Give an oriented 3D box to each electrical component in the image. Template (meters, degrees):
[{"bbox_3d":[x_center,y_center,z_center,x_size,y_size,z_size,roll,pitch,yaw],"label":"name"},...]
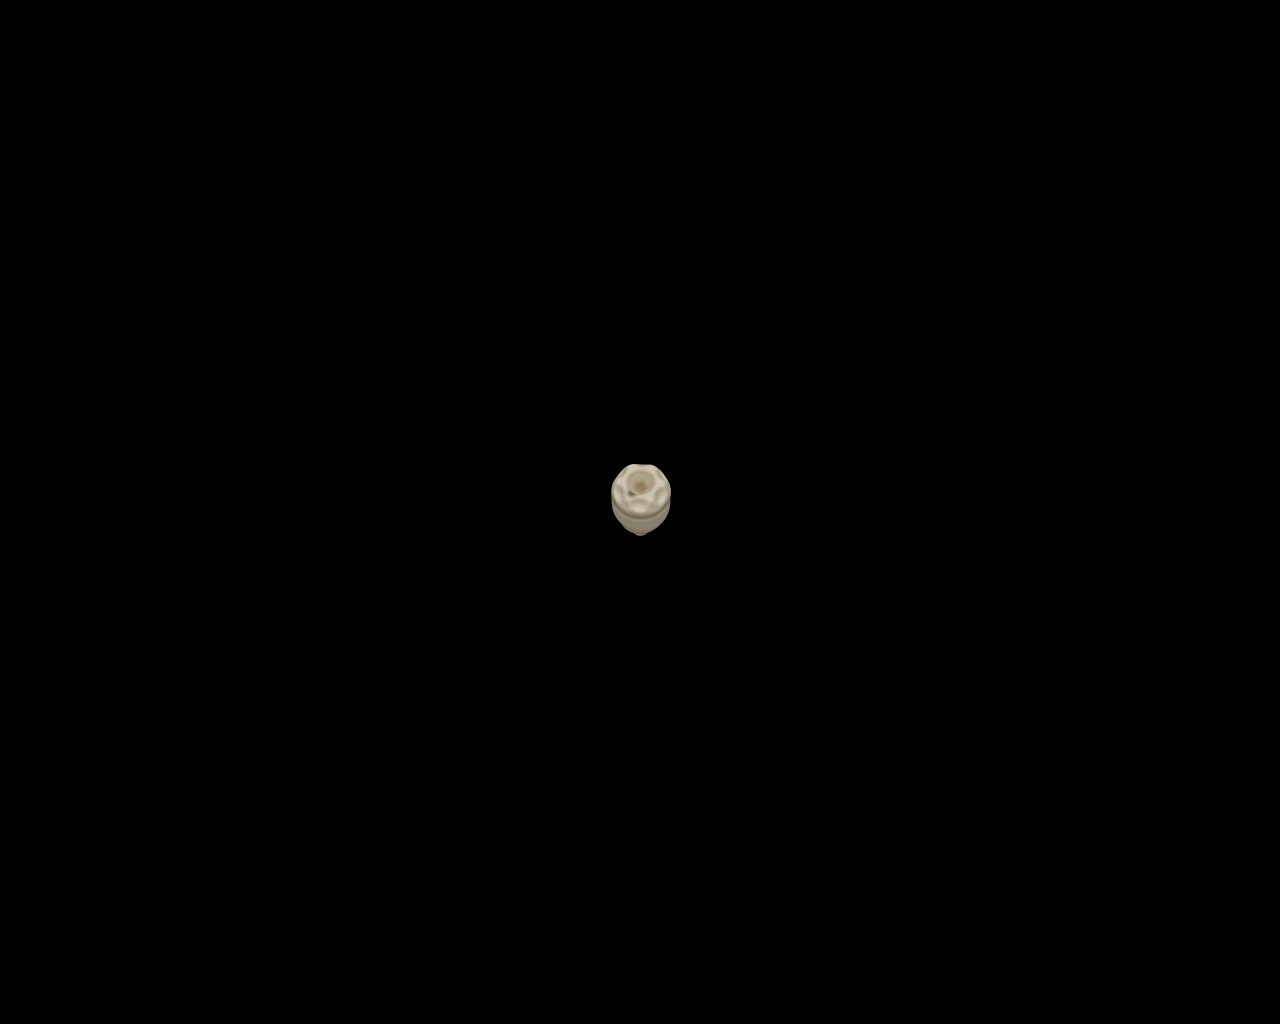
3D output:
[{"bbox_3d":[0.001,-0.003,0.650,0.035,0.035,0.061,0,-30,0],"label":"electrical component"}]
